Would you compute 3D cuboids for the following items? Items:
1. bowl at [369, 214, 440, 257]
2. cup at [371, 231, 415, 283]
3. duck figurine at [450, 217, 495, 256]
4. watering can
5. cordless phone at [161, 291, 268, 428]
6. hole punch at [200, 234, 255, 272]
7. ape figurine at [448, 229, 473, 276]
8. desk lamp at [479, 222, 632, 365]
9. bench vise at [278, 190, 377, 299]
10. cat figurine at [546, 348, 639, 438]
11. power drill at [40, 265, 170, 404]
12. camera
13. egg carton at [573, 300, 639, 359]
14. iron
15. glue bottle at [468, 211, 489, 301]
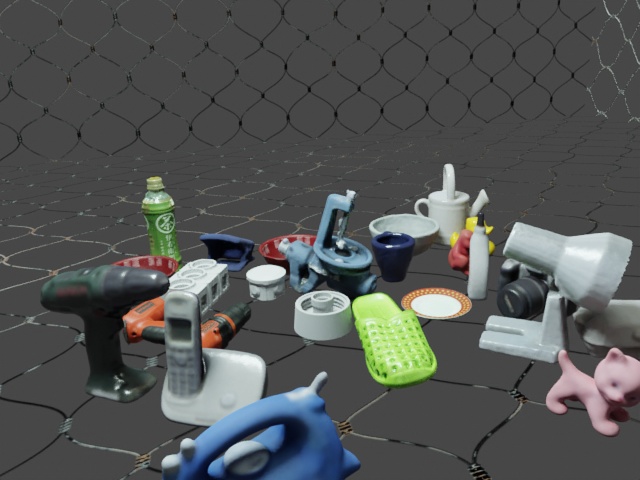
[{"bbox_3d":[0.200,-0.003,1.358,0.167,0.075,0.167,-2,20,1],"label":"bowl"},{"bbox_3d":[0.153,0.036,1.225,0.092,0.095,0.117,-5,20,-6],"label":"cup"},{"bbox_3d":[0.360,-0.013,1.349,0.104,0.086,0.078,7,22,25],"label":"duck figurine"},{"bbox_3d":[0.326,-0.092,1.414,0.173,0.194,0.100,-7,20,-13],"label":"watering can"},{"bbox_3d":[-0.148,0.161,0.783,0.147,0.185,0.094,1,20,11],"label":"cordless phone"},{"bbox_3d":[-0.215,0.017,1.332,0.108,0.091,0.101,4,21,18],"label":"hole punch"},{"bbox_3d":[0.317,0.022,1.248,0.078,0.092,0.076,-14,23,-28],"label":"ape figurine"},{"bbox_3d":[0.364,0.081,0.900,0.202,0.214,0.118,7,22,24],"label":"desk lamp"},{"bbox_3d":[0.009,0.008,1.136,0.207,0.220,0.121,0,20,8],"label":"bench vise"},{"bbox_3d":[0.371,0.185,0.751,0.067,0.118,0.127,-21,27,-41],"label":"cat figurine"},{"bbox_3d":[-0.307,0.131,0.851,0.229,0.208,0.076,6,21,22],"label":"power drill"},{"bbox_3d":[0.379,0.085,1.052,0.137,0.101,0.142,-15,23,-31],"label":"camera"},{"bbox_3d":[0.493,0.144,0.920,0.150,0.069,0.107,0,20,7],"label":"egg carton"},{"bbox_3d":[-0.085,0.241,0.617,0.259,0.141,0.118,-15,23,-31],"label":"iron"},{"bbox_3d":[0.309,0.027,1.116,0.037,0.173,0.078,1,20,10],"label":"glue bottle"}]
